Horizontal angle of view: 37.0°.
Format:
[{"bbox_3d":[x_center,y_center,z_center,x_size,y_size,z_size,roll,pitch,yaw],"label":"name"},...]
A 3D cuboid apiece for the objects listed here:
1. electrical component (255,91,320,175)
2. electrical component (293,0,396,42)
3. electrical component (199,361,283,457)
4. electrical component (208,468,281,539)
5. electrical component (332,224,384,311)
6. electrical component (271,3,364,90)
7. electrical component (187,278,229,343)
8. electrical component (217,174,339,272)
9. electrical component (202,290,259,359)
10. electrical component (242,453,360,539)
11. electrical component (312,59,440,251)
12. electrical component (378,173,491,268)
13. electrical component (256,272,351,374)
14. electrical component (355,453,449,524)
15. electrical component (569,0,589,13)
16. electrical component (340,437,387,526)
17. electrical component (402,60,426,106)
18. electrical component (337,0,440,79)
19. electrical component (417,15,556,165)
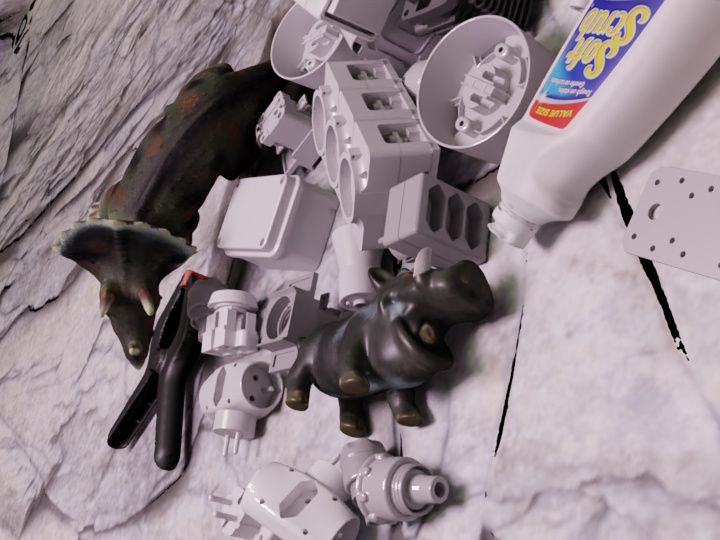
[{"bbox_3d":[-0.061,-0.135,1.026,0.081,0.064,0.042,-49,34,29],"label":"electrical component"},{"bbox_3d":[0.000,-0.236,0.843,0.061,0.062,0.096,48,115,44],"label":"electrical component"},{"bbox_3d":[-0.109,0.125,0.951,0.077,0.043,0.079,-23,53,51],"label":"electrical component"},{"bbox_3d":[-0.082,0.190,0.831,0.047,0.077,0.065,-58,31,16],"label":"electrical component"},{"bbox_3d":[0.000,0.000,0.862,0.044,0.044,0.065,-34,48,44],"label":"electrical component"},{"bbox_3d":[-0.033,-0.220,1.037,0.099,0.064,0.099,-37,42,42],"label":"electrical component"},{"bbox_3d":[-0.152,0.043,1.075,0.043,0.043,0.062,-38,42,41],"label":"electrical component"},{"bbox_3d":[-0.079,-0.044,1.000,0.113,0.057,0.078,3,73,59],"label":"electrical component"},{"bbox_3d":[-0.122,0.051,1.021,0.066,0.048,0.055,-22,60,52],"label":"electrical component"},{"bbox_3d":[-0.032,0.166,0.785,0.077,0.043,0.079,29,54,26],"label":"electrical component"},{"bbox_3d":[0.008,-0.094,0.854,0.150,0.062,0.089,-112,21,-50],"label":"electrical component"},{"bbox_3d":[0.044,-0.028,0.782,0.077,0.066,0.047,-23,52,51],"label":"electrical component"},{"bbox_3d":[-0.043,0.047,0.876,0.042,0.064,0.081,-19,55,54],"label":"electrical component"},{"bbox_3d":[0.031,0.145,0.713,0.062,0.048,0.048,-12,61,48],"label":"electrical component"},{"bbox_3d":[0.161,-0.208,0.737,0.048,0.048,0.062,22,97,60],"label":"electrical component"},{"bbox_3d":[0.006,0.151,0.758,0.035,0.035,0.061,-46,38,33],"label":"electrical component"},{"bbox_3d":[0.054,-0.148,0.869,0.062,0.043,0.043,5,75,61],"label":"electrical component"},{"bbox_3d":[0.041,-0.227,0.908,0.113,0.078,0.057,-52,36,25],"label":"electrical component"},{"bbox_3d":[0.094,-0.127,0.770,0.099,0.064,0.099,-37,42,42],"label":"electrical component"}]
